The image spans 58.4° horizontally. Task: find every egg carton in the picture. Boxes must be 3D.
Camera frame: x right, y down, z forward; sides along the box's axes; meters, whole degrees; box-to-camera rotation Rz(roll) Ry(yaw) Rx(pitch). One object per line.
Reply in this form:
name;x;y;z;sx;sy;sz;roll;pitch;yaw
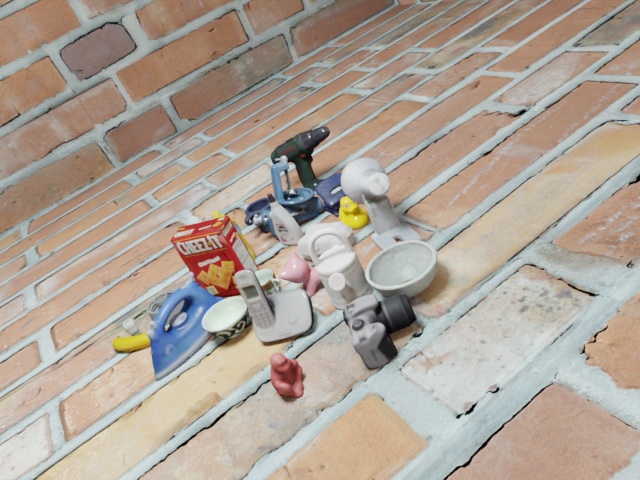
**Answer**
egg carton;0.014;0.005;1.536;0.149;0.069;0.107;-4;36;34

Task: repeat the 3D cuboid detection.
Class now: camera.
camera;0.124;0.164;1.162;0.136;0.101;0.143;-23;29;5

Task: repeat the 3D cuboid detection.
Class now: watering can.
watering can;0.043;0.060;1.298;0.101;0.194;0.172;-31;30;-9

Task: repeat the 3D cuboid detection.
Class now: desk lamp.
desk lamp;0.150;-0.095;1.442;0.118;0.214;0.202;-29;29;-5

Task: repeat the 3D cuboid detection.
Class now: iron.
iron;-0.356;0.207;1.430;0.118;0.142;0.259;-1;38;37

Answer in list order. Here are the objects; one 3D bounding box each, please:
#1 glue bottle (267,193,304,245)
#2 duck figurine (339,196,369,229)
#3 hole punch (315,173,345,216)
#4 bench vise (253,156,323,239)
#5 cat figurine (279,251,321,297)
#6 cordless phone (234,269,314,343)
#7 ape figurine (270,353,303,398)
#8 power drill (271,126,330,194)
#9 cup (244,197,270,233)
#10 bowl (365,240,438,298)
glue bottle;-0.110;-0.061;1.636;0.077;0.173;0.037;-3;37;35
duck figurine;0.084;-0.085;1.610;0.077;0.086;0.104;-35;30;-16
hole punch;0.056;-0.140;1.715;0.109;0.091;0.100;-34;30;-13
bench vise;-0.108;-0.122;1.684;0.208;0.220;0.121;-42;33;-25
cat figurine;-0.032;0.076;1.409;0.127;0.118;0.067;-22;30;8
cordless phone;-0.104;0.136;1.300;0.147;0.185;0.094;-18;30;14
ape figurine;-0.073;0.268;1.159;0.075;0.092;0.078;5;41;43
power drill;-0.037;-0.252;1.849;0.229;0.209;0.076;-10;33;26
cup;-0.180;-0.063;1.773;0.091;0.095;0.118;2;39;40
bowl;0.190;0.078;1.275;0.167;0.075;0.167;-19;30;12
